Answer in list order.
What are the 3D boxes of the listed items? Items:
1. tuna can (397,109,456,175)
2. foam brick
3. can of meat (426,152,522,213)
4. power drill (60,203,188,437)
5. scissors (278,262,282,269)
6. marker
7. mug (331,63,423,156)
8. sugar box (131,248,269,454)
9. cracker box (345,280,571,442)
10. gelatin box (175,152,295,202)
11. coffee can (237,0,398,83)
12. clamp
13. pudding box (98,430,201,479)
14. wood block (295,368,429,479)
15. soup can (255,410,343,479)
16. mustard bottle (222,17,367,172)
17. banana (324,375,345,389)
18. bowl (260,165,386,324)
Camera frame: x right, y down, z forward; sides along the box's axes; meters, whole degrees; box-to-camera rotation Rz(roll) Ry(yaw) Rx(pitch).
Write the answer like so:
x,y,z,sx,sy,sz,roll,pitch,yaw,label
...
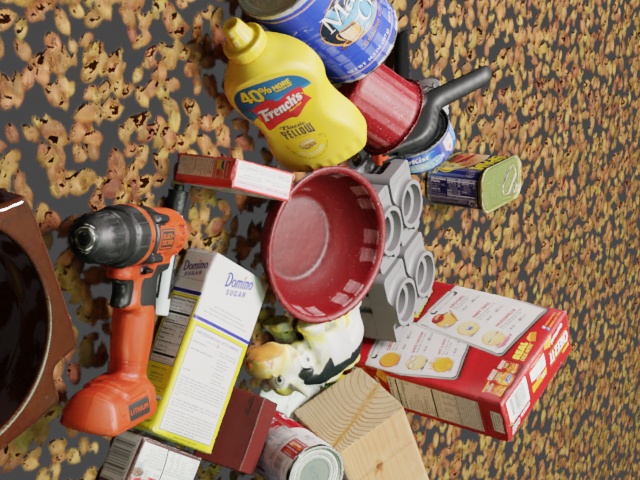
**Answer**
x,y,z,sx,sy,sz,roll,pitch,yaw,label
0.112,-0.116,1.229,0.086,0.086,0.033,-59,140,-26,tuna can
-0.083,0.188,1.056,0.051,0.053,0.078,55,53,-69,foam brick
0.194,-0.075,1.349,0.101,0.084,0.057,-26,117,-48,can of meat
-0.166,0.062,0.882,0.184,0.057,0.188,-9,110,-76,power drill
0.005,-0.039,1.164,0.201,0.016,0.096,-59,140,-27,scissors
-0.139,0.009,0.979,0.020,0.020,0.121,10,90,-53,marker
0.046,-0.157,1.133,0.081,0.093,0.117,29,34,-34,mug
-0.115,0.105,1.013,0.093,0.048,0.176,37,66,-52,sugar box
0.159,0.133,1.242,0.164,0.214,0.072,-47,134,-36,cracker box
-0.079,-0.060,0.998,0.089,0.073,0.030,10,89,-53,gelatin box
-0.001,-0.229,1.037,0.140,0.103,0.103,32,73,-52,coffee can
0.099,-0.162,1.205,0.171,0.120,0.039,-47,153,-18,clamp
-0.166,0.239,0.981,0.090,0.039,0.113,37,71,-51,pudding box
0.059,0.258,1.186,0.090,0.090,0.206,-32,127,-17,wood block
-0.031,0.222,1.090,0.068,0.102,0.068,-9,106,-31,soup can
-0.036,-0.143,1.017,0.191,0.096,0.058,49,36,-45,mustard bottle
0.035,0.229,1.247,0.069,0.037,0.198,-30,124,-36,banana
-0.007,0.001,1.089,0.161,0.055,0.162,-10,106,-40,bowl
